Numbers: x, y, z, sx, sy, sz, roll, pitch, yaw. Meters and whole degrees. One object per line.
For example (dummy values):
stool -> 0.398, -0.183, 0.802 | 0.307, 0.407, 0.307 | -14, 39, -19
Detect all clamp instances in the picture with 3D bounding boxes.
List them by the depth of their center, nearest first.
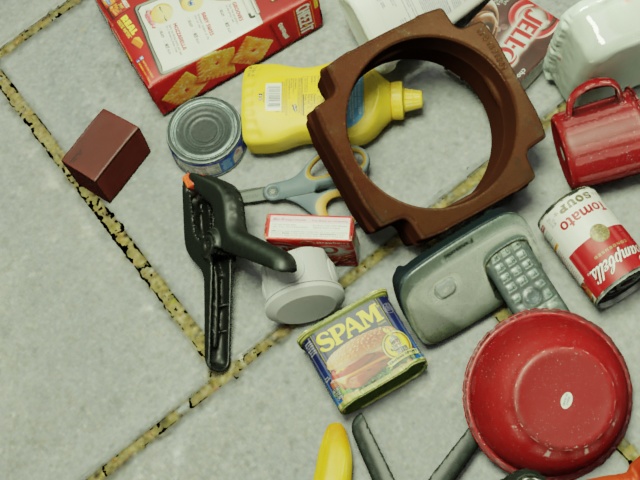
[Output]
clamp -> 0.091, 0.241, 0.981 | 0.120, 0.039, 0.171 | -6, 69, 12
clamp -> -0.102, 0.017, 1.081 | 0.165, 0.036, 0.210 | -59, 43, 29

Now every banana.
banana -> -0.017, 0.264, 0.987 | 0.070, 0.037, 0.197 | 32, 75, 19

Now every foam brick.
foam brick -> -0.232, -0.092, 1.162 | 0.053, 0.051, 0.078 | 31, 74, 21

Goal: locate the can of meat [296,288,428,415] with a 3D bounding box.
can of meat -> 0.042, 0.110, 1.033 | 0.102, 0.057, 0.084 | -30, 69, -4

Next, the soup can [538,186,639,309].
soup can -> 0.267, 0.007, 1.036 | 0.068, 0.068, 0.102 | -30, 66, -5

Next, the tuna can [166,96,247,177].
tuna can -> -0.124, -0.113, 1.163 | 0.086, 0.034, 0.086 | -2, 67, 5

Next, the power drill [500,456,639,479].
power drill -> 0.224, 0.214, 0.903 | 0.187, 0.184, 0.057 | -12, 66, -7

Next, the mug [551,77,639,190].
mug -> 0.277, -0.107, 1.060 | 0.081, 0.117, 0.093 | -16, 37, 7

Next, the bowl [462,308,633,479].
bowl -> 0.213, 0.142, 0.966 | 0.162, 0.055, 0.162 | 0, 85, -4

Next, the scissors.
scissors -> -0.035, -0.036, 1.126 | 0.202, 0.016, 0.096 | -23, 80, 10

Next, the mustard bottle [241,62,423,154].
mustard bottle -> 0.014, -0.145, 1.143 | 0.192, 0.058, 0.096 | -3, 68, 8

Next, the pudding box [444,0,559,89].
pudding box -> 0.201, -0.208, 1.152 | 0.090, 0.039, 0.113 | 38, 78, 20

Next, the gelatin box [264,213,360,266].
gelatin box -> -0.007, 0.001, 1.077 | 0.089, 0.073, 0.030 | 1, 69, 8

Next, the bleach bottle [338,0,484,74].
bleach bottle -> 0.149, -0.286, 1.157 | 0.250, 0.102, 0.068 | -31, 24, -5

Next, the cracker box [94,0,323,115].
cracker box -> -0.129, -0.265, 1.209 | 0.213, 0.072, 0.164 | -30, 67, -6
